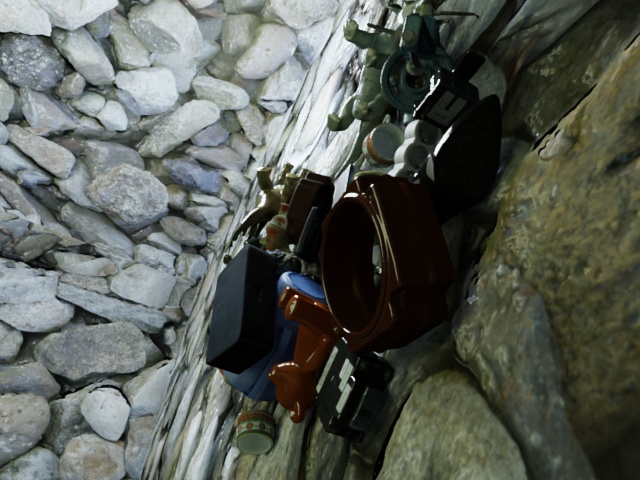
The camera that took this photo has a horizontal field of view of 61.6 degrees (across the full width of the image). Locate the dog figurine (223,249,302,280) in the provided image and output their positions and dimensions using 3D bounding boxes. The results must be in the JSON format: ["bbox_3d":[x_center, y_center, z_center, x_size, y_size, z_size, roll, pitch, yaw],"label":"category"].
[{"bbox_3d":[-0.099,0.072,1.208,0.172,0.191,0.121,-22,-77,-59],"label":"dog figurine"}]

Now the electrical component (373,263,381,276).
[{"bbox_3d":[0.076,0.086,0.843,0.078,0.045,0.102,85,-163,-54],"label":"electrical component"}]

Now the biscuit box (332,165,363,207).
[{"bbox_3d":[0.057,-0.052,1.069,0.063,0.059,0.203,-46,25,50],"label":"biscuit box"}]

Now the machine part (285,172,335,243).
[{"bbox_3d":[-0.022,-0.069,1.235,0.179,0.056,0.179,18,-90,-75],"label":"machine part"}]

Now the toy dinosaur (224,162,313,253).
[{"bbox_3d":[-0.120,-0.089,1.402,0.471,0.105,0.198,-32,-43,-63],"label":"toy dinosaur"}]

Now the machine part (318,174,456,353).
[{"bbox_3d":[0.073,0.033,0.695,0.201,0.087,0.201,127,138,-56],"label":"machine part"}]

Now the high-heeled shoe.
[{"bbox_3d":[0.161,-0.083,0.727,0.248,0.086,0.145,-63,11,18],"label":"high-heeled shoe"}]

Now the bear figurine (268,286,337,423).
[{"bbox_3d":[-0.041,0.197,0.919,0.195,0.132,0.120,-60,13,1],"label":"bear figurine"}]

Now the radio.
[{"bbox_3d":[-0.149,0.132,1.030,0.131,0.073,0.230,-43,32,34],"label":"radio"}]

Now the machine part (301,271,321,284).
[{"bbox_3d":[-0.052,0.131,1.164,0.139,0.084,0.039,-55,-7,0],"label":"machine part"}]

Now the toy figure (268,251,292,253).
[{"bbox_3d":[-0.113,0.048,1.508,0.154,0.058,0.064,-21,56,63],"label":"toy figure"}]

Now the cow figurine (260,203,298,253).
[{"bbox_3d":[-0.080,-0.021,1.328,0.195,0.086,0.127,4,-77,-71],"label":"cow figurine"}]

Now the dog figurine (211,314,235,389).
[{"bbox_3d":[-0.188,0.246,1.213,0.191,0.108,0.219,65,164,8],"label":"dog figurine"}]

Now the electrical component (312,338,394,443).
[{"bbox_3d":[0.044,0.205,0.740,0.114,0.058,0.134,-67,15,5],"label":"electrical component"}]

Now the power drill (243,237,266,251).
[{"bbox_3d":[-0.142,0.089,1.420,0.207,0.086,0.232,58,137,33],"label":"power drill"}]

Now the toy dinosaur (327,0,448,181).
[{"bbox_3d":[0.127,-0.319,1.104,0.131,0.192,0.404,45,132,36],"label":"toy dinosaur"}]

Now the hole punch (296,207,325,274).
[{"bbox_3d":[-0.002,-0.003,1.155,0.116,0.092,0.142,159,129,-75],"label":"hole punch"}]

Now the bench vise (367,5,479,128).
[{"bbox_3d":[0.165,-0.304,0.879,0.240,0.129,0.223,15,-90,-72],"label":"bench vise"}]

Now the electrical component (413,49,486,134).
[{"bbox_3d":[0.202,-0.222,0.806,0.119,0.075,0.048,-47,24,44],"label":"electrical component"}]
